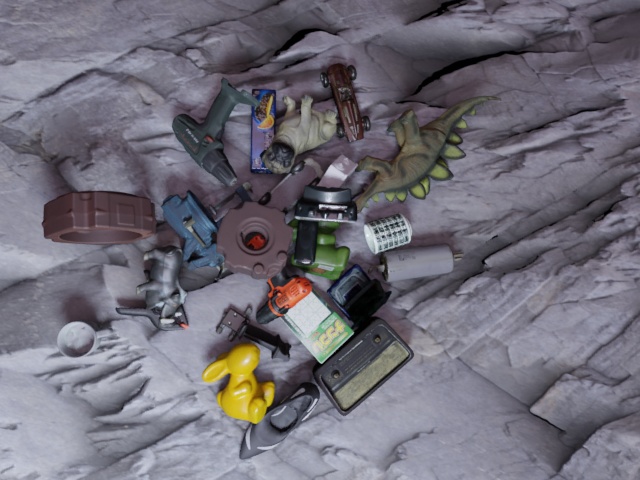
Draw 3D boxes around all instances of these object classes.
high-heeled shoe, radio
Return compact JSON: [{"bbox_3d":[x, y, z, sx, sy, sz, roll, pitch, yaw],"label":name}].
[{"bbox_3d":[-0.094,0.426,1.236,0.086,0.145,0.249,42,81,-1],"label":"high-heeled shoe"},{"bbox_3d":[0.099,0.298,1.301,0.229,0.073,0.131,-39,91,-8],"label":"radio"}]

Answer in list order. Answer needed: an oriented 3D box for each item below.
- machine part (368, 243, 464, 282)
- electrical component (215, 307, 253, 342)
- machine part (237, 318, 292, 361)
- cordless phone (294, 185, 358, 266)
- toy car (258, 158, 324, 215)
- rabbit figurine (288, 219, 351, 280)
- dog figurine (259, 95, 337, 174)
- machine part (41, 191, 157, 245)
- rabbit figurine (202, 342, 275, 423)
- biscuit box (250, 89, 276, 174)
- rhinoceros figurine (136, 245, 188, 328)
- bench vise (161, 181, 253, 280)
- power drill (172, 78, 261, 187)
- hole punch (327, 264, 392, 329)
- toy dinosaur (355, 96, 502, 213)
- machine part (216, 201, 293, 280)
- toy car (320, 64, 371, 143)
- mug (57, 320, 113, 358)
[{"bbox_3d":[0.239,0.055,1.331,0.243,0.079,0.079,-7,87,-7],"label":"machine part"},{"bbox_3d":[-0.206,0.196,1.301,0.063,0.021,0.094,35,84,-2],"label":"electrical component"},{"bbox_3d":[-0.131,0.239,1.278,0.139,0.084,0.039,30,109,-7],"label":"machine part"},{"bbox_3d":[0.011,-0.025,1.221,0.147,0.088,0.184,5,63,2],"label":"cordless phone"},{"bbox_3d":[-0.077,-0.118,1.322,0.202,0.056,0.073,-44,98,-6],"label":"toy car"},{"bbox_3d":[-0.003,-0.004,1.309,0.159,0.121,0.170,9,67,2],"label":"rabbit figurine"},{"bbox_3d":[-0.046,-0.230,1.295,0.172,0.121,0.190,22,83,-30],"label":"dog figurine"},{"bbox_3d":[-0.483,-0.046,1.184,0.201,0.202,0.087,6,75,-51],"label":"machine part"},{"bbox_3d":[-0.182,0.311,1.246,0.163,0.122,0.173,12,111,20],"label":"rabbit figurine"},{"bbox_3d":[-0.139,-0.265,1.322,0.063,0.059,0.202,1,86,-6],"label":"biscuit box"},{"bbox_3d":[-0.353,0.104,1.226,0.112,0.073,0.190,7,96,2],"label":"rhinoceros figurine"},{"bbox_3d":[-0.246,-0.043,1.269,0.240,0.129,0.223,-37,93,-3],"label":"bench vise"},{"bbox_3d":[-0.228,-0.261,1.267,0.232,0.086,0.207,37,99,22],"label":"power drill"},{"bbox_3d":[0.092,0.135,1.308,0.142,0.115,0.092,-44,49,-11],"label":"hole punch"},{"bbox_3d":[0.251,-0.224,1.344,0.198,0.105,0.471,43,92,-9],"label":"toy dinosaur"},{"bbox_3d":[-0.144,-0.001,1.194,0.179,0.056,0.179,2,72,-7],"label":"machine part"},{"bbox_3d":[0.066,-0.348,1.355,0.089,0.053,0.202,-15,86,-10],"label":"toy car"},{"bbox_3d":[-0.528,0.217,1.223,0.110,0.107,0.080,-18,89,-11],"label":"mug"}]
